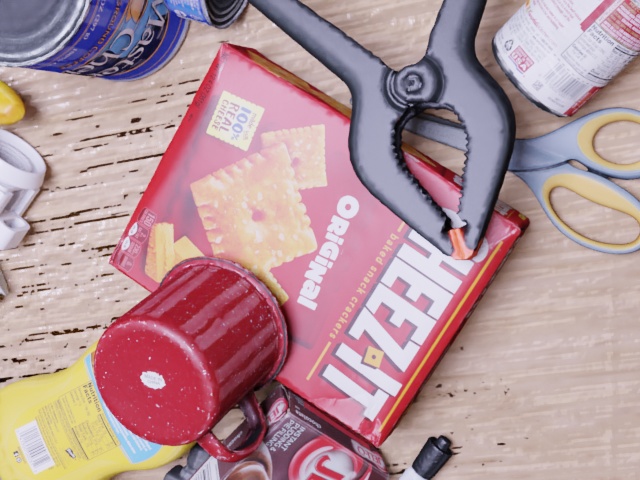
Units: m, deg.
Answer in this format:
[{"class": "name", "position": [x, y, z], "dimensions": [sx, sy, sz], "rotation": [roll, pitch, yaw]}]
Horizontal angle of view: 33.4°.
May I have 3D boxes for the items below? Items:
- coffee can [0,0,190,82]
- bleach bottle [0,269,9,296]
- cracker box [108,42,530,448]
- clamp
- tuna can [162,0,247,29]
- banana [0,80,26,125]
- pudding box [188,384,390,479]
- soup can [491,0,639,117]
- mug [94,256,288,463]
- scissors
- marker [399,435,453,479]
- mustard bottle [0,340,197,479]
[{"class": "coffee can", "position": [-0.153, -0.154, 0.662], "dimensions": [0.103, 0.140, 0.103], "rotation": [1, 95, 16]}, {"class": "bleach bottle", "position": [-0.346, 0.067, 0.753], "dimensions": [0.251, 0.068, 0.102], "rotation": [-23, 94, -3]}, {"class": "cracker box", "position": [-0.004, 0.001, 0.669], "dimensions": [0.214, 0.072, 0.164], "rotation": [33, 104, 10]}, {"class": "clamp", "position": [0.062, -0.094, 0.597], "dimensions": [0.165, 0.036, 0.210], "rotation": [-24, 83, 14]}, {"class": "tuna can", "position": [-0.067, -0.177, 0.663], "dimensions": [0.034, 0.086, 0.086], "rotation": [18, 100, 14]}, {"class": "banana", "position": [-0.291, -0.099, 0.749], "dimensions": [0.198, 0.069, 0.037], "rotation": [-2, 137, 11]}, {"class": "pudding box", "position": [-0.026, 0.158, 0.686], "dimensions": [0.090, 0.039, 0.114], "rotation": [37, 107, -25]}, {"class": "soup can", "position": [0.154, -0.126, 0.599], "dimensions": [0.068, 0.068, 0.102], "rotation": [49, 124, 7]}, {"class": "mug", "position": [-0.071, 0.077, 0.622], "dimensions": [0.093, 0.081, 0.117], "rotation": [-24, 99, 31]}, {"class": "scissors", "position": [0.124, -0.068, 0.654], "dimensions": [0.202, 0.016, 0.096], "rotation": [36, 102, 10]}, {"class": "marker", "position": [0.048, 0.176, 0.697], "dimensions": [0.020, 0.020, 0.121], "rotation": [37, 104, 10]}, {"class": "mustard bottle", "position": [-0.132, 0.112, 0.723], "dimensions": [0.192, 0.058, 0.096], "rotation": [-27, 83, 17]}]
